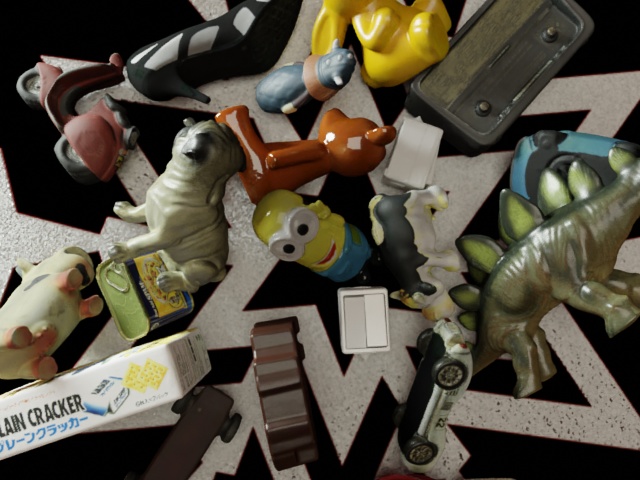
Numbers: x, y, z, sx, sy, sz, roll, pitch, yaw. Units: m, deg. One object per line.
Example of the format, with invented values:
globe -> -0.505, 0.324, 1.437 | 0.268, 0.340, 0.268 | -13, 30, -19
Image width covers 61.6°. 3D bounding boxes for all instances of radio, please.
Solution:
radio -> 0.232, -0.228, 0.701 | 0.131, 0.073, 0.229 | 42, 88, 2

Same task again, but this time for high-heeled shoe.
high-heeled shoe -> -0.139, -0.271, 0.715 | 0.145, 0.086, 0.249 | 31, 72, 23

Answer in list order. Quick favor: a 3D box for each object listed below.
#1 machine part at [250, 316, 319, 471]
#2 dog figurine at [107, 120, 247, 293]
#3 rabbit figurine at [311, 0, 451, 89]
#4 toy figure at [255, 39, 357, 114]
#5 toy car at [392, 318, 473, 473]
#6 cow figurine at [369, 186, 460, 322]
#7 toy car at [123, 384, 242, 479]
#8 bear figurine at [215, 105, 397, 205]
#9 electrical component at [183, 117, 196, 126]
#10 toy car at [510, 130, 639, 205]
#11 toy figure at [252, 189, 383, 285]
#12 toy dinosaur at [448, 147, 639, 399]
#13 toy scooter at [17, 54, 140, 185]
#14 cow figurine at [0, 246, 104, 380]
machine part -> -0.040, 0.176, 0.636 | 0.056, 0.179, 0.179 | -10, 87, -3
dog figurine -> -0.132, -0.034, 0.637 | 0.190, 0.172, 0.121 | -36, 52, 22
rabbit figurine -> 0.062, -0.283, 0.670 | 0.173, 0.162, 0.122 | 44, 49, -31
toy figure -> -0.014, -0.201, 0.674 | 0.155, 0.058, 0.064 | -8, 106, 38
toy car -> 0.136, 0.190, 0.652 | 0.056, 0.074, 0.201 | 9, 112, -11
cow figurine -> 0.113, 0.023, 0.653 | 0.098, 0.068, 0.167 | -8, 87, -27
toy car -> -0.179, 0.274, 0.687 | 0.089, 0.053, 0.202 | 32, 92, -3
bear figurine -> -0.014, -0.123, 0.675 | 0.196, 0.120, 0.132 | -25, 84, -3
electrical component -> -0.162, -0.117, 0.722 | 0.063, 0.021, 0.094 | -39, 88, -1
toy car -> 0.330, -0.086, 0.674 | 0.162, 0.103, 0.109 | 8, 109, 32
toy figure -> -0.003, 0.001, 0.655 | 0.180, 0.089, 0.082 | 24, 85, -43
toy dinosaur -> 0.276, 0.023, 0.619 | 0.199, 0.105, 0.471 | 49, 116, 19
toy scooter -> -0.295, -0.170, 0.700 | 0.135, 0.075, 0.184 | -33, 84, -5
cow figurine -> -0.334, 0.080, 0.643 | 0.127, 0.195, 0.085 | -11, 124, 19
